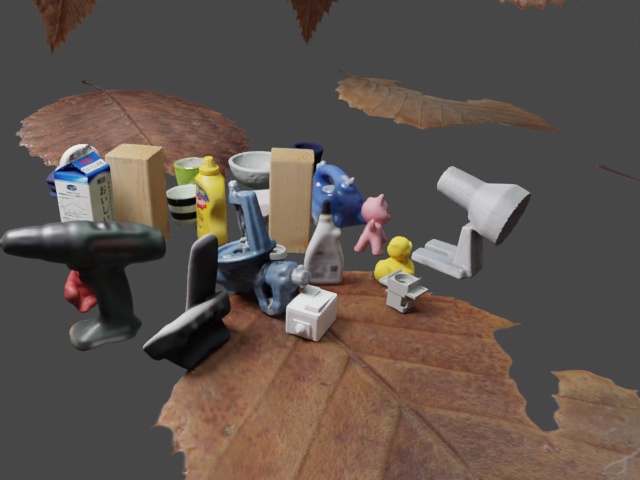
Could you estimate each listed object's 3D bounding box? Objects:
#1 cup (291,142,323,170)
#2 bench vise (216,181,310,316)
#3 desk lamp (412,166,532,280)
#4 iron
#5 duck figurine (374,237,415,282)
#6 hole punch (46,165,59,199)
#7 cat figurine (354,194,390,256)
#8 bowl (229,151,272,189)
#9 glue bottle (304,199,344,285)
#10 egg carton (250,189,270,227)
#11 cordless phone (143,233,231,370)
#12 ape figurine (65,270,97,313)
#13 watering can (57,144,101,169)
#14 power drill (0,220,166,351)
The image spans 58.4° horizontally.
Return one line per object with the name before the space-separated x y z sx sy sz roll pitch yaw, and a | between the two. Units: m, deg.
cup | -0.042 -0.218 1.628 0.091 0.095 0.118 12 28 18
bench vise | -0.102 0.009 1.017 0.207 0.220 0.122 11 27 15
desk lamp | 0.303 -0.032 1.156 0.202 0.214 0.118 21 32 32
iron | 0.026 -0.121 1.387 0.119 0.141 0.257 -9 29 -23
duck figurine | 0.152 0.037 1.144 0.077 0.086 0.105 21 31 32
hole punch | -0.616 -0.154 1.434 0.108 0.091 0.101 12 27 17
cat figurine | 0.120 -0.043 1.266 0.067 0.118 0.128 8 27 9
bowl | -0.165 -0.184 1.567 0.167 0.075 0.167 3 26 -1
glue bottle | 0.010 0.004 1.094 0.078 0.173 0.037 1 26 -4
egg carton | -0.110 -0.075 1.358 0.150 0.069 0.107 -7 28 -20
cordless phone | -0.204 0.089 0.883 0.094 0.185 0.148 14 28 20
ape figurine | -0.410 0.069 1.005 0.078 0.092 0.076 -11 30 -27
watering can | -0.520 -0.115 1.248 0.172 0.194 0.101 12 28 17
power drill | -0.353 0.062 0.892 0.230 0.208 0.075 -14 31 -31
